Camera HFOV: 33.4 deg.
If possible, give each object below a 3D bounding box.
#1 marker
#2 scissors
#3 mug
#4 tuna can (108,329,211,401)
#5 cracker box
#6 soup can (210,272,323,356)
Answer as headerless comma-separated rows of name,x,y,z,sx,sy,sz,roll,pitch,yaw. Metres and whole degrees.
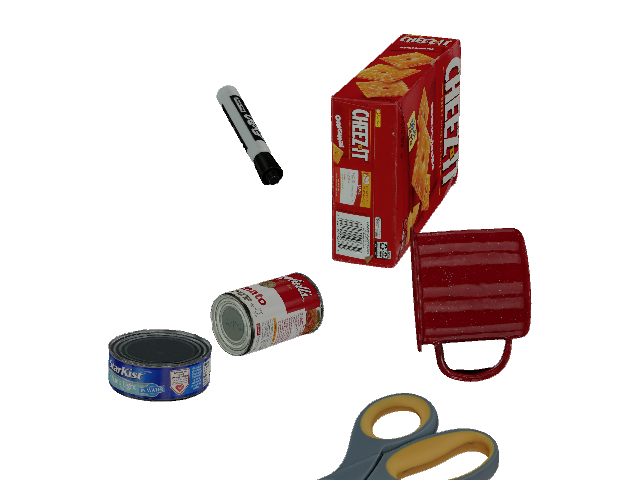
marker,-0.058,-0.086,0.870,0.020,0.020,0.121,0,41,-29
scissors,0.003,0.132,0.610,0.201,0.016,0.096,-9,30,-15
mug,0.110,0.045,0.783,0.081,0.117,0.093,-4,-15,4
tuna can,-0.134,0.104,0.891,0.086,0.034,0.086,4,14,-1
cracker box,0.078,-0.092,1.035,0.072,0.164,0.213,9,28,20
soup can,-0.056,0.077,1.117,0.102,0.068,0.069,-14,10,-43
